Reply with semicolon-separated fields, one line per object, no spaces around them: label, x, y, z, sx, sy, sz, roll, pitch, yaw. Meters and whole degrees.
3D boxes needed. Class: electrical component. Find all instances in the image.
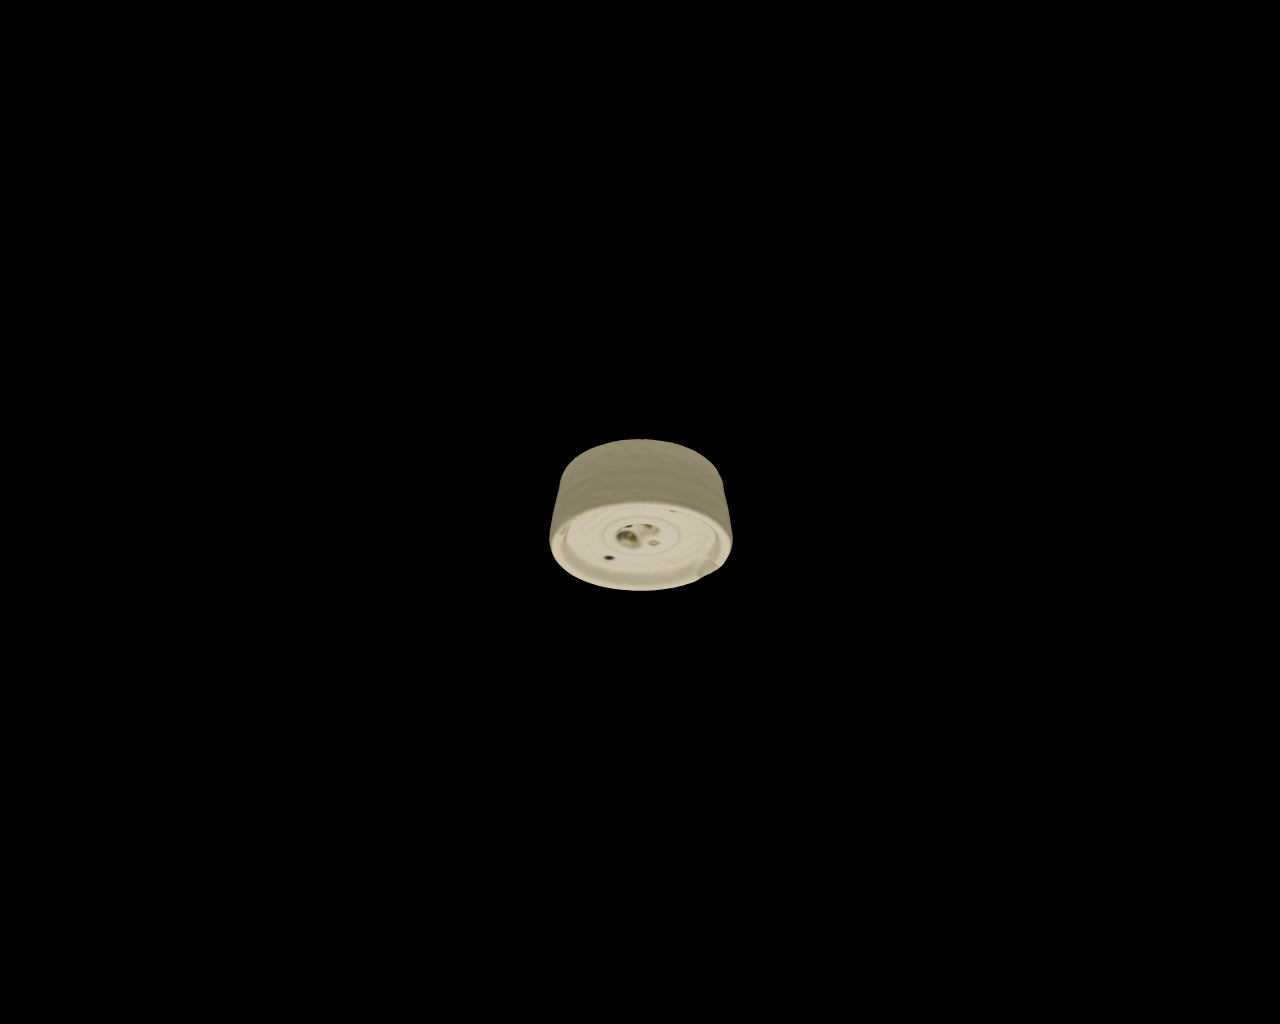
electrical component;0.001;-0.003;0.650;0.108;0.060;0.108;0;-31;0
